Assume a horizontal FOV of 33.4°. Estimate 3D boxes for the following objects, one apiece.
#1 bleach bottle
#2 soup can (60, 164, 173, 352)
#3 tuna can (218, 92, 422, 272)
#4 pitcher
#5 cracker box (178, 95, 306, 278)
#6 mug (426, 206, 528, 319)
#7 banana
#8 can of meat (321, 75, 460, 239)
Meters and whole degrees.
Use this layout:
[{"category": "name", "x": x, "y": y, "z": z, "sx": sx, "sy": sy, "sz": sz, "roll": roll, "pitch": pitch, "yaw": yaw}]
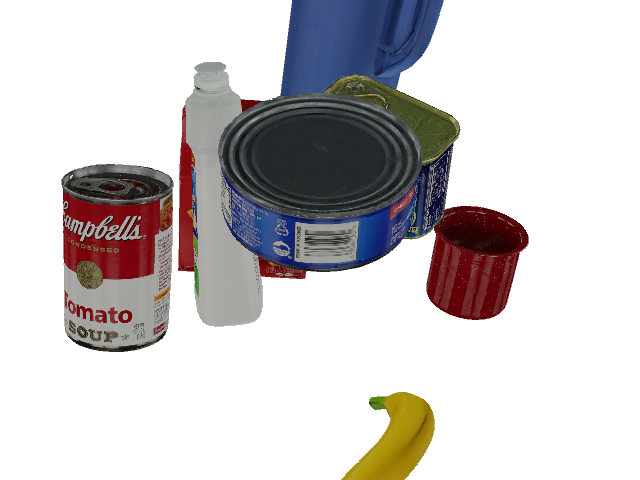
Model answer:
[{"category": "bleach bottle", "x": -0.095, "y": -0.048, "z": 1.010, "sx": 0.068, "sy": 0.251, "sz": 0.102, "roll": -5, "pitch": 29, "yaw": -5}, {"category": "soup can", "x": -0.128, "y": 0.010, "z": 0.672, "sx": 0.068, "sy": 0.102, "sz": 0.068, "roll": 4, "pitch": 22, "yaw": -2}, {"category": "tuna can", "x": 0.000, "y": -0.026, "z": 0.456, "sx": 0.086, "sy": 0.034, "sz": 0.086, "roll": 1, "pitch": 41, "yaw": -1}, {"category": "pitcher", "x": 0.038, "y": -0.213, "z": 1.021, "sx": 0.145, "sy": 0.243, "sz": 0.149, "roll": 11, "pitch": 18, "yaw": 0}, {"category": "cracker box", "x": -0.091, "y": -0.063, "z": 1.326, "sx": 0.164, "sy": 0.214, "sz": 0.072, "roll": 5, "pitch": 21, "yaw": 1}, {"category": "mug", "x": 0.145, "y": 0.018, "z": 1.054, "sx": 0.093, "sy": 0.081, "sz": 0.117, "roll": -6, "pitch": 34, "yaw": -22}, {"category": "banana", "x": 0.057, "y": 0.170, "z": 0.877, "sx": 0.070, "sy": 0.037, "sz": 0.197, "roll": -30, "pitch": 6, "yaw": 20}, {"category": "can of meat", "x": 0.045, "y": -0.058, "z": 0.766, "sx": 0.102, "sy": 0.084, "sz": 0.057, "roll": 29, "pitch": 53, "yaw": 24}]
